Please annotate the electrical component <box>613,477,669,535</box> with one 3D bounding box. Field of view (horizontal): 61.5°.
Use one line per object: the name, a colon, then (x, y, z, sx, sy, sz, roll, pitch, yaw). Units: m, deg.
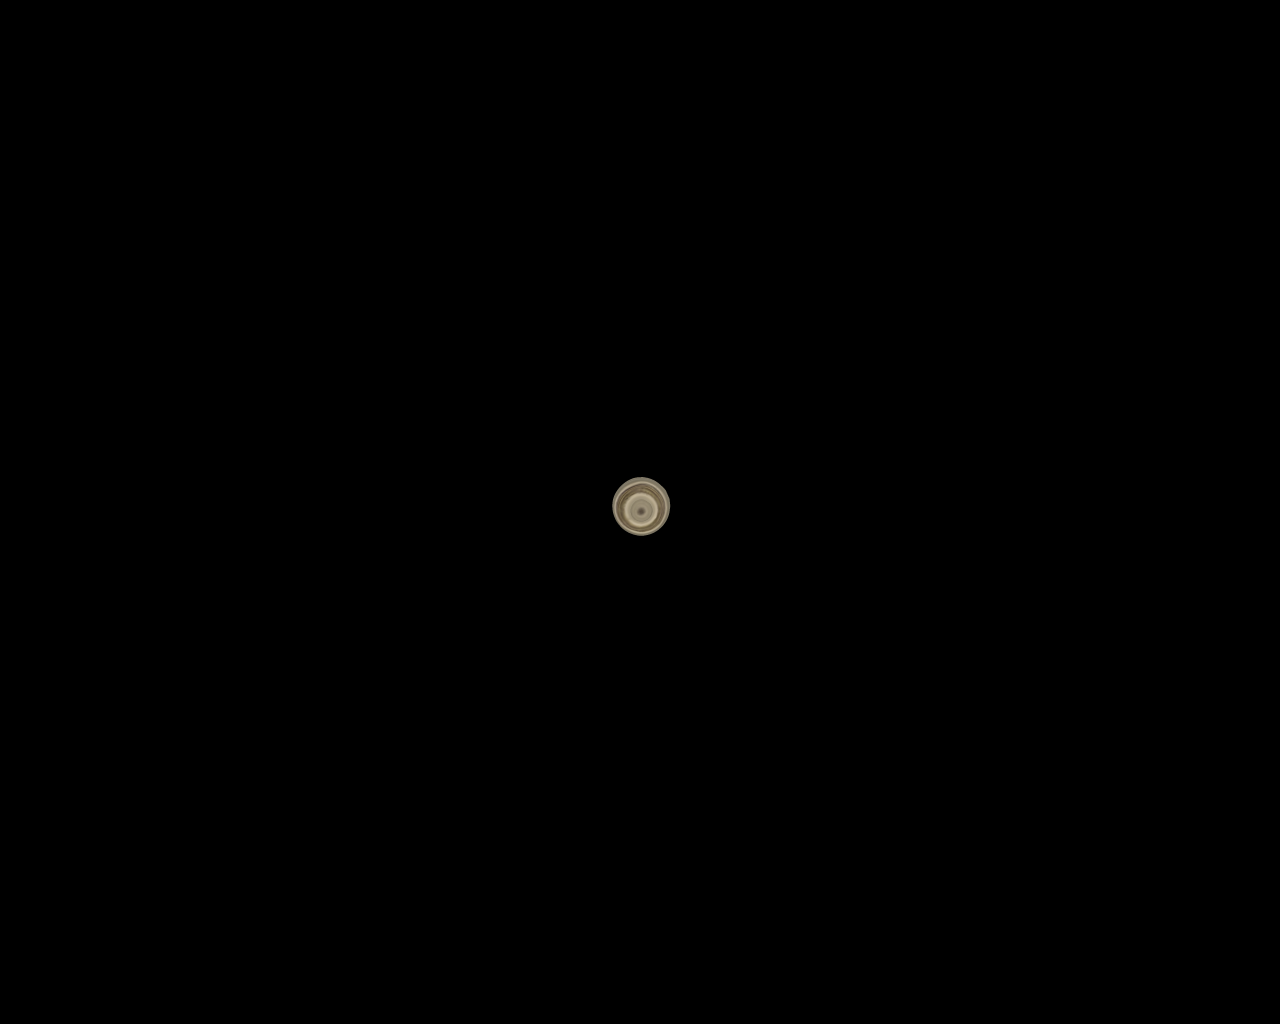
electrical component: (0.001, -0.003, 0.650, 0.035, 0.035, 0.061, 0, 4, 0)
